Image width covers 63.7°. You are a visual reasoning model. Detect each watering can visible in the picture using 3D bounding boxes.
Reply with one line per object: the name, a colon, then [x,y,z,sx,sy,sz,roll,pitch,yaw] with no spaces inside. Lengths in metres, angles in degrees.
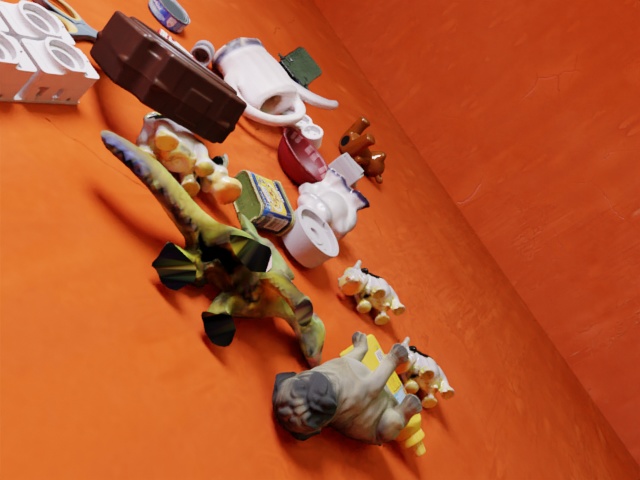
watering can: [-0.105,-0.355,1.182,0.225,0.102,0.352,53,36,7]

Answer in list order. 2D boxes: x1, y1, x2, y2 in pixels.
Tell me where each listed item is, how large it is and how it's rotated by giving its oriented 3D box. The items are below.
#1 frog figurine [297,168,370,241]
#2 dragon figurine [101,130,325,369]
frog figurine: [0.003,-0.052,1.036,0.162,0.122,0.136,-46,111,-33]
dragon figurine: [-0.115,0.017,0.703,0.409,0.122,0.244,54,4,-4]
